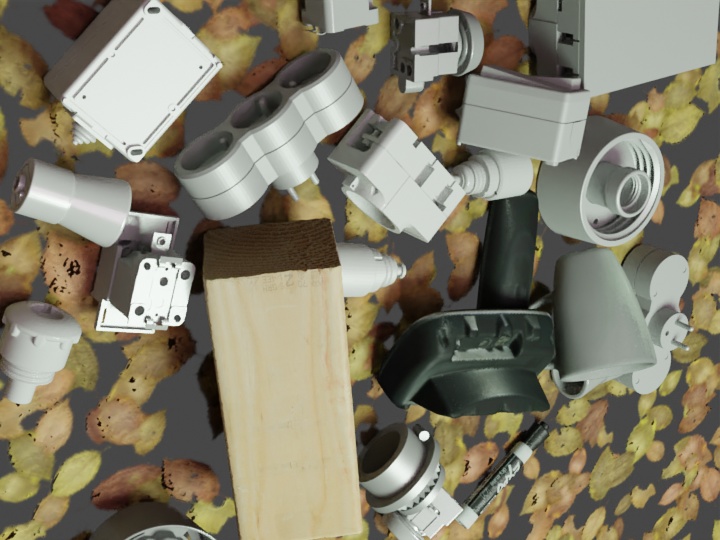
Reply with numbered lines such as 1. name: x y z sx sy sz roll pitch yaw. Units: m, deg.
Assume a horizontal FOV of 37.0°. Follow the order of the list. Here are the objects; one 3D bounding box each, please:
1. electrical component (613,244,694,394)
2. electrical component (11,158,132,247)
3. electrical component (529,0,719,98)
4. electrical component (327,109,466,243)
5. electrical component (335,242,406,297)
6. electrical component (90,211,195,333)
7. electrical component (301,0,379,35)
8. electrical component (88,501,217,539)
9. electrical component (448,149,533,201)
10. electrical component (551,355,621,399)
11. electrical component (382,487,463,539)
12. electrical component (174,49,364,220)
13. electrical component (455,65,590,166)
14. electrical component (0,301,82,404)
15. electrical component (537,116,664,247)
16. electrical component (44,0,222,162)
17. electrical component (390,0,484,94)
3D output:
1. electrical component: 0.278 0.051 0.998 0.052 0.074 0.138 -5 111 -34
2. electrical component: -0.180 -0.044 0.660 0.065 0.044 0.044 18 97 -34
3. electrical component: 0.213 -0.199 0.861 0.150 0.062 0.089 -18 117 -29
4. electrical component: 0.025 -0.065 0.789 0.055 0.050 0.089 -52 128 -7
5. electrical component: 0.000 0.000 0.803 0.078 0.040 0.040 1 107 -35
6. electrical component: -0.139 0.006 0.693 0.042 0.064 0.081 6 104 -36
7. electrical component: -0.015 -0.193 0.717 0.081 0.042 0.063 -18 119 -28
8. electrical component: -0.148 0.218 0.768 0.099 0.064 0.099 -13 115 -31
9. electrical component: 0.100 -0.074 0.844 0.078 0.040 0.040 -11 114 -31
10. electrical component: 0.214 0.089 0.989 0.065 0.044 0.044 -14 116 -36
11. electrical component: 0.052 0.206 0.912 0.055 0.066 0.048 -45 92 -3
12. electrical component: -0.052 -0.080 0.728 0.138 0.052 0.073 -42 126 -15
13. electrical component: 0.118 -0.120 0.811 0.062 0.096 0.061 -22 124 -61
14. electrical component: -0.207 0.053 0.677 0.048 0.048 0.062 12 107 -38
15. electrical component: 0.210 -0.072 0.910 0.108 0.060 0.108 -14 115 -31
16. electrical component: -0.143 -0.115 0.648 0.096 0.061 0.062 -49 126 -1
17. electrical component: 0.055 -0.163 0.776 0.055 0.048 0.066 -10 114 -24
